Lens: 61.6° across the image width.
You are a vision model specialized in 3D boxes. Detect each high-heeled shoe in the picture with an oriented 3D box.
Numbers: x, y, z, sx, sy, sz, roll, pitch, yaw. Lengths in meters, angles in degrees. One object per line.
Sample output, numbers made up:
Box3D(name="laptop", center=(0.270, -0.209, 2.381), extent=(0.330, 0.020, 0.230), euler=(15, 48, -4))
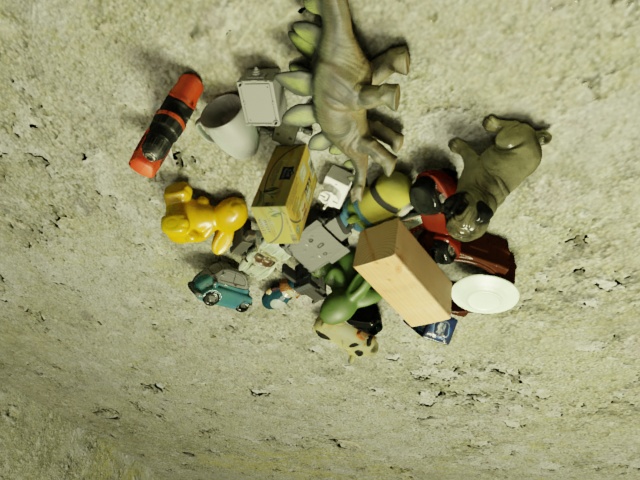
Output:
Box3D(name="high-heeled shoe", center=(0.117, 0.197, 1.242), extent=(0.086, 0.249, 0.145), euler=(-36, 103, 1))

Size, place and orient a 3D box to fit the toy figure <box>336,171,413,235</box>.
Box3D(name="toy figure", center=(0.101, -0.066, 1.019), extent=(0.089, 0.082, 0.180), euler=(25, 149, -36))

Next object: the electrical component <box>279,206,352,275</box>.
Box3D(name="electrical component", center=(-0.002, -0.003, 1.122), extent=(0.134, 0.058, 0.114), euler=(-37, 123, 21))

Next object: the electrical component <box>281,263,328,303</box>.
Box3D(name="electrical component", center=(-0.034, 0.086, 1.237), extent=(0.048, 0.075, 0.119), euler=(-25, 130, 26))

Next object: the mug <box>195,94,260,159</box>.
Box3D(name="mug", center=(-0.163, -0.192, 0.964), extent=(0.110, 0.081, 0.107), euler=(-10, 144, 20))

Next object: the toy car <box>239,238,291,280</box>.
Box3D(name="toy car", center=(-0.117, 0.029, 1.223), extent=(0.073, 0.056, 0.202), euler=(31, 138, -18))

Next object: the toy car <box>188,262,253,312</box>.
Box3D(name="toy car", center=(-0.232, 0.108, 1.312), extent=(0.161, 0.109, 0.103), euler=(19, 98, -28))

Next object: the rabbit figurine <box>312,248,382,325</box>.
Box3D(name="rabbit figurine", center=(0.061, 0.111, 1.171), extent=(0.159, 0.170, 0.121), euler=(-12, 134, 29))

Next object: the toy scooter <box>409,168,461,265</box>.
Box3D(name="toy scooter", center=(0.236, -0.058, 0.975), extent=(0.075, 0.135, 0.183), euler=(11, 130, 51))

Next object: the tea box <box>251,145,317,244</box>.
Box3D(name="tea box", center=(-0.061, -0.085, 0.983), extent=(0.068, 0.170, 0.098), euler=(0, 136, 18))

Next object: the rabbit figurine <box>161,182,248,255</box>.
Box3D(name="rabbit figurine", center=(-0.234, -0.039, 1.144), extent=(0.173, 0.122, 0.162), euler=(-11, 140, 2))

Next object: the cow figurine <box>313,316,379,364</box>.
Box3D(name="cow figurine", center=(0.070, 0.252, 1.401), extent=(0.195, 0.085, 0.127), euler=(29, 132, -19))

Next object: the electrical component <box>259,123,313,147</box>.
Box3D(name="electrical component", center=(-0.061, -0.197, 0.968), extent=(0.094, 0.021, 0.063), euler=(18, 141, -4))

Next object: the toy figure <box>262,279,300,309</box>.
Box3D(name="toy figure", center=(-0.084, 0.127, 1.330), extent=(0.064, 0.058, 0.154), euler=(-3, 157, -46))

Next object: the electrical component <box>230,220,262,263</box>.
Box3D(name="electrical component", center=(-0.167, 0.001, 1.195), extent=(0.045, 0.078, 0.102), euler=(14, 139, -31))

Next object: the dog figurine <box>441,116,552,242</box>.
Box3D(name="dog figurine", center=(0.283, -0.089, 0.852), extent=(0.121, 0.190, 0.172), euler=(36, 134, -24))

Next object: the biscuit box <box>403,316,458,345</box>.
Box3D(name="biscuit box", center=(0.242, 0.179, 1.194), extent=(0.063, 0.059, 0.203), euler=(19, 180, -4))

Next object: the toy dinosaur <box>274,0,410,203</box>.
Box3D(name="toy dinosaur", center=(0.033, -0.241, 0.828), extent=(0.199, 0.105, 0.470), euler=(8, 136, 14))

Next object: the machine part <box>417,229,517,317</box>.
Box3D(name="machine part", center=(0.284, 0.068, 1.117), extent=(0.201, 0.087, 0.201), euler=(18, 142, -4))
